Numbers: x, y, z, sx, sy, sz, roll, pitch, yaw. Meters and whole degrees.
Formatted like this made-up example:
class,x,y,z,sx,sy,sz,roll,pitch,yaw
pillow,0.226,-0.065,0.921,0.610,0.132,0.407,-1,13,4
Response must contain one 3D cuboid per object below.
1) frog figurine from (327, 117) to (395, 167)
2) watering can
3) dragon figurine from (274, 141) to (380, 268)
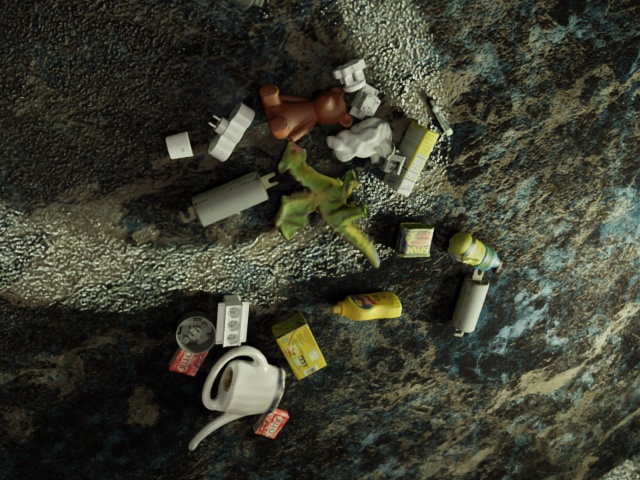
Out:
class,x,y,z,sx,sy,sz,roll,pitch,yaw
frog figurine,0.089,-0.242,1.236,0.159,0.138,0.122,11,94,-21
watering can,-0.228,0.446,1.438,0.223,0.105,0.343,15,107,-26
dragon figurine,0.004,-0.067,1.322,0.242,0.124,0.403,-14,116,6
